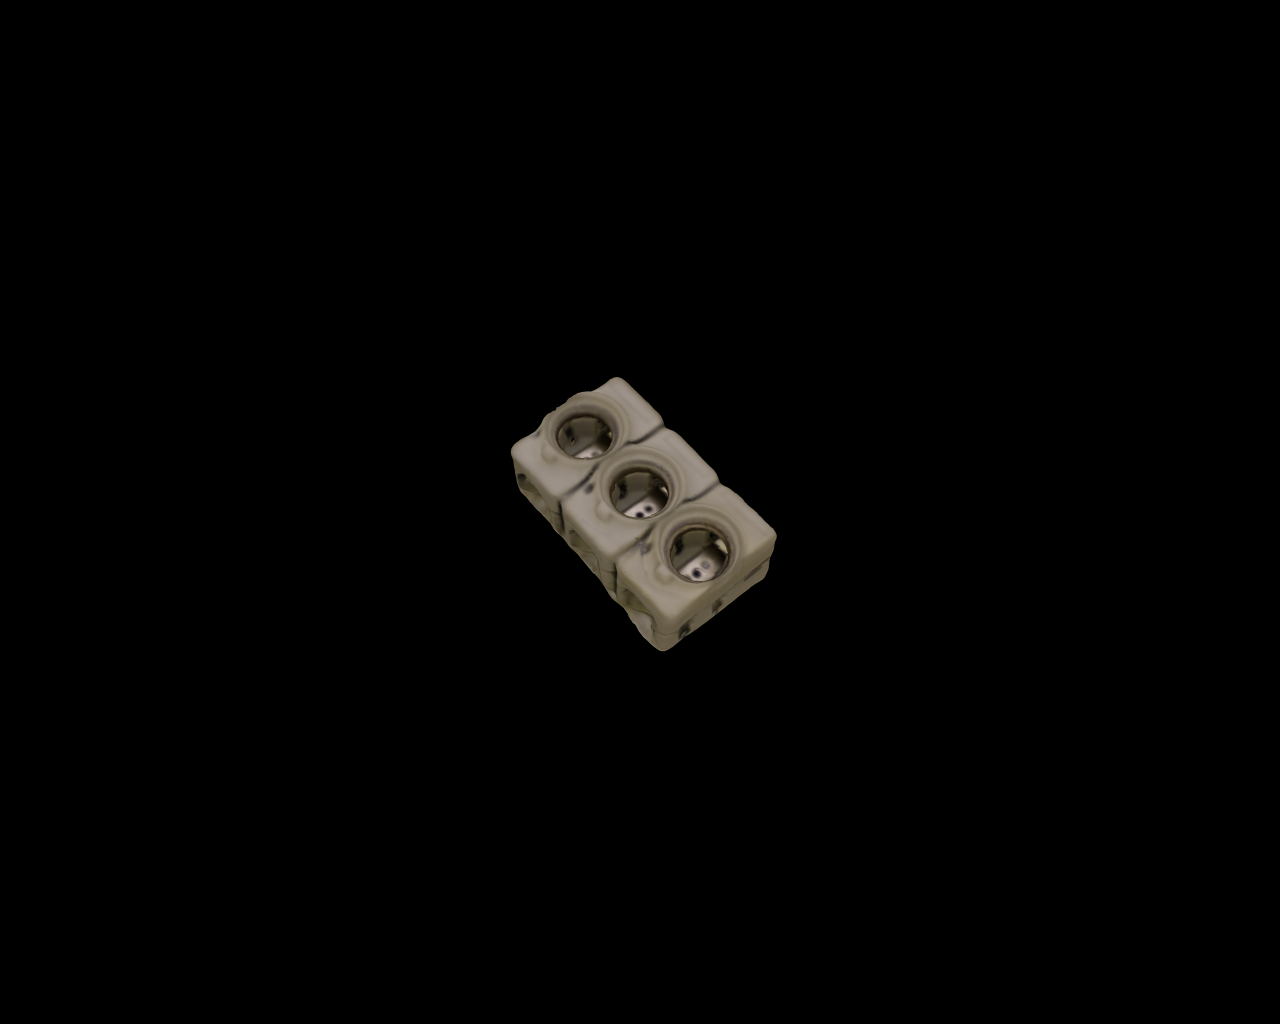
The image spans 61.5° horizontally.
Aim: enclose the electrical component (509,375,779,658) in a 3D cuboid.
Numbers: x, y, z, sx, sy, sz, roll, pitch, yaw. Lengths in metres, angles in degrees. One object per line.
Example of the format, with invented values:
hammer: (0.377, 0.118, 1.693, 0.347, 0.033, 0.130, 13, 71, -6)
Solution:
electrical component: (0.001, -0.003, 0.650, 0.090, 0.150, 0.061, -36, -24, -18)
